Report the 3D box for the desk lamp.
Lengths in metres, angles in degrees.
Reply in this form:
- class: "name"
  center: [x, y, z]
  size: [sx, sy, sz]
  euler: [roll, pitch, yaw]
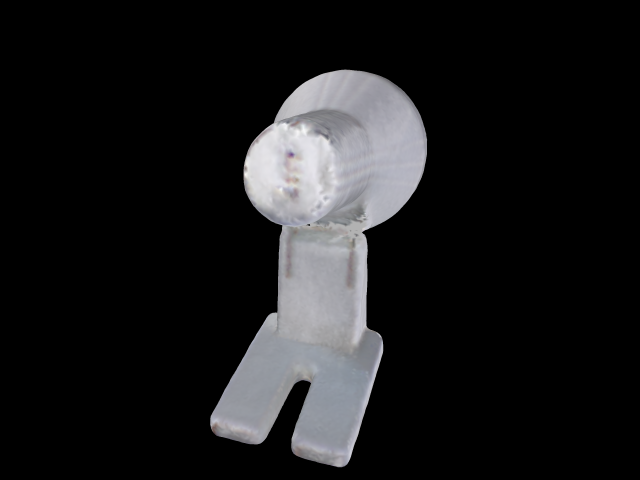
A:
- class: "desk lamp"
  center: [0.004, 0.001, 0.400]
  size: [0.117, 0.214, 0.203]
  euler: [8, 31, 13]
